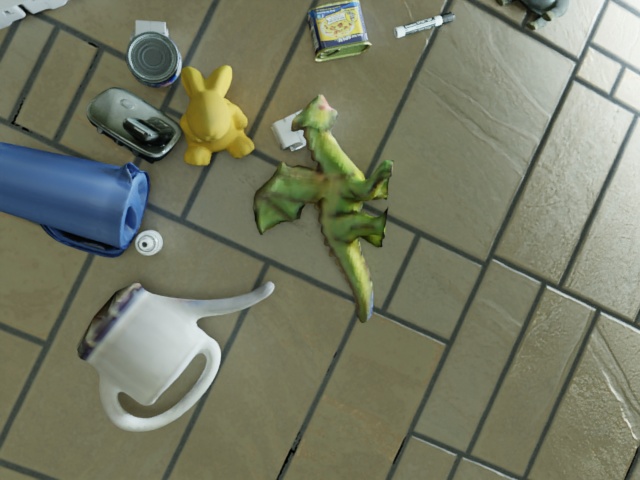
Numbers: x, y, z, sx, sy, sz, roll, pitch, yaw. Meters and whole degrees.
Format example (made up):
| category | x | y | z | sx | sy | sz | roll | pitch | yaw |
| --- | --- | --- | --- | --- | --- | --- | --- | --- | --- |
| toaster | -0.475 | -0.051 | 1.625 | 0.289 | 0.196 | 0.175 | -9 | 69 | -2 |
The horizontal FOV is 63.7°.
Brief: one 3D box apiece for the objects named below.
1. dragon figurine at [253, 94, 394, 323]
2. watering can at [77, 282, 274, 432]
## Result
| category | x | y | z | sx | sy | sz | roll | pitch | yaw |
| --- | --- | --- | --- | --- | --- | --- | --- | --- | --- |
| dragon figurine | 0.003 | -0.046 | 0.914 | 0.243 | 0.405 | 0.123 | 7 | 14 | 0 |
| watering can | -0.257 | 0.156 | 0.875 | 0.223 | 0.348 | 0.104 | 40 | -4 | -7 |
